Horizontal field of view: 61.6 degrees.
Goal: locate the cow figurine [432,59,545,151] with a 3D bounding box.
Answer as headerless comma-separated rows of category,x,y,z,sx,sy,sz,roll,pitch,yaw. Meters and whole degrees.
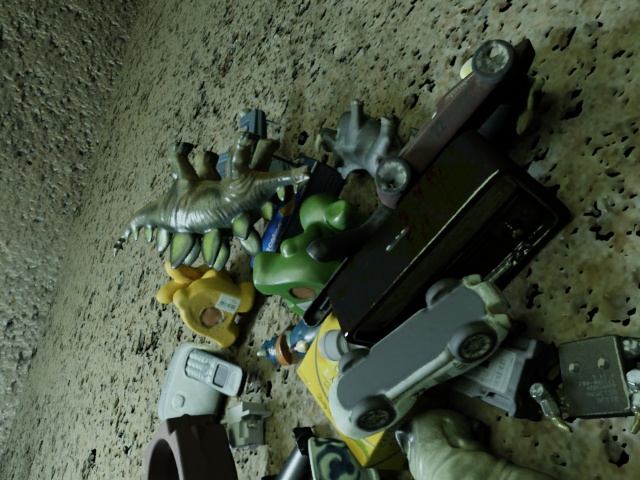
cow figurine,0.175,-0.113,0.599,0.098,0.068,0.167,44,111,43

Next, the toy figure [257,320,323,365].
toy figure,-0.028,0.141,0.746,0.154,0.064,0.058,-33,65,41

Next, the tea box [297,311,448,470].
tea box,0.052,0.166,0.617,0.098,0.068,0.170,-63,34,8

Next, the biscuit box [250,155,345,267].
biscuit box,-0.037,-0.029,0.847,0.059,0.062,0.202,38,104,56

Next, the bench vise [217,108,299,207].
bench vise,-0.118,-0.148,0.976,0.224,0.128,0.240,-27,57,42

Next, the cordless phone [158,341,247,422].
cordless phone,-0.181,0.253,0.885,0.184,0.088,0.146,3,75,50

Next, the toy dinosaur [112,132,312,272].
toy dinosaur,-0.190,-0.051,0.841,0.472,0.105,0.198,-5,81,40

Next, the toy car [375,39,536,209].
toy car,0.129,-0.113,0.532,0.053,0.089,0.202,48,111,26

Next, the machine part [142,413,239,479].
machine part,-0.193,0.377,0.795,0.201,0.087,0.201,-55,42,38

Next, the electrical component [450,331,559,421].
electrical component,0.160,0.115,0.514,0.119,0.047,0.074,20,88,54

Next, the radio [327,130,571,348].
radio,0.124,0.016,0.539,0.229,0.131,0.073,-51,39,25

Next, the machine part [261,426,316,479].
machine part,-0.043,0.311,0.701,0.138,0.039,0.084,-66,26,8

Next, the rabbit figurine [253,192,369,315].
rabbit figurine,-0.002,-0.002,0.739,0.159,0.121,0.170,-23,47,41

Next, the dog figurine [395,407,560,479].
dog figurine,0.156,0.203,0.443,0.172,0.121,0.191,-17,33,11

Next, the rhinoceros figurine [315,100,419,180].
rhinoceros figurine,0.064,-0.134,0.763,0.191,0.073,0.112,37,114,53

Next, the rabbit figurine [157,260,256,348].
rabbit figurine,-0.205,0.097,0.961,0.173,0.162,0.121,-110,36,-67

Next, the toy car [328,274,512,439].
toy car,0.089,0.110,0.505,0.202,0.056,0.074,-41,35,16

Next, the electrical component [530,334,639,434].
electrical component,0.223,0.114,0.428,0.102,0.045,0.078,-19,60,49
